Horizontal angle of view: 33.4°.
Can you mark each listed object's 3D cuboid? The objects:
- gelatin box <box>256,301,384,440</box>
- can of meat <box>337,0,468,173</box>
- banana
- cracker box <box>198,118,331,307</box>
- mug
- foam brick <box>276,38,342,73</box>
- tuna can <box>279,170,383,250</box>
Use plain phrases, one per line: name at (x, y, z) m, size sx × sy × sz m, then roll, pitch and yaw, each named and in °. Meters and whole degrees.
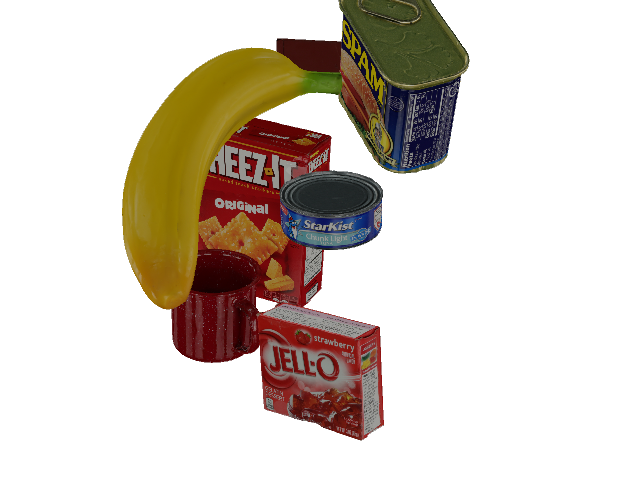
gelatin box at (-0.001, 0.087, 0.722) m, size 0.089 × 0.073 × 0.030 m, roll 11°, pitch 23°, yaw 37°
can of meat at (0.049, -0.105, 0.693) m, size 0.057 × 0.102 × 0.084 m, roll -16°, pitch -37°, yaw -14°
banana at (-0.055, -0.046, 0.528) m, size 0.070 × 0.037 × 0.197 m, roll 18°, pitch 46°, yaw 15°
cracker box at (-0.079, -0.037, 1.304) m, size 0.164 × 0.214 × 0.072 m, roll 15°, pitch 31°, yaw 20°
mug at (-0.095, 0.069, 1.030) m, size 0.093 × 0.081 × 0.117 m, roll -22°, pitch 36°, yaw -40°
foam brick at (-0.005, -0.179, 1.093) m, size 0.078 × 0.051 × 0.053 m, roll 1°, pitch 11°, yaw -8°
tuna can at (0.009, -0.025, 0.886) m, size 0.086 × 0.034 × 0.086 m, roll -1°, pitch 28°, yaw 0°
